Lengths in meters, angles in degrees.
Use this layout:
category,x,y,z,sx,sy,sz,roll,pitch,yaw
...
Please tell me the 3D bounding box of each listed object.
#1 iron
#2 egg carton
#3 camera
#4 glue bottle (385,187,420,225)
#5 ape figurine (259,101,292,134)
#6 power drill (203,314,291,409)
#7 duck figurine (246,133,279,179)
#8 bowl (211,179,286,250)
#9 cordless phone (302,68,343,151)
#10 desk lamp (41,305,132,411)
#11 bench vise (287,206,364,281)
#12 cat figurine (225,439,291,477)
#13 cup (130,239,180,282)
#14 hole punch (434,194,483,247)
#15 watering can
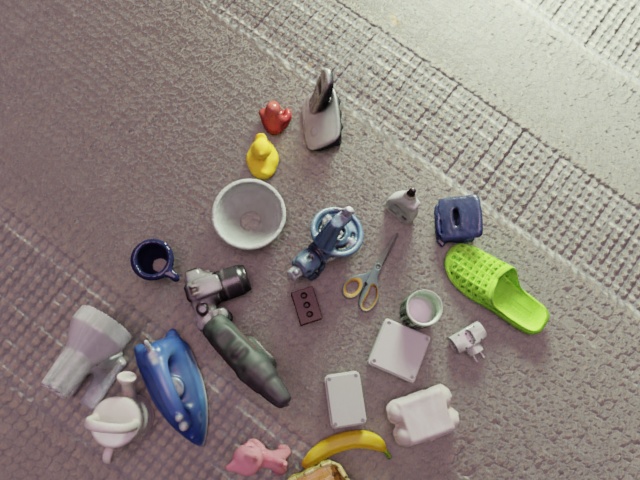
category,x,y,z,sx,sy,sz,roll,pitch,yaw
iron,-0.304,0.317,1.193,0.119,0.141,0.258,-25,80,-8
egg carton,0.223,0.382,1.242,0.150,0.069,0.107,-18,79,-7
camera,-0.219,0.118,1.262,0.137,0.101,0.143,-19,79,-7
glue bottle,0.194,-0.086,1.291,0.078,0.173,0.037,41,79,7
ape figurine,-0.109,-0.299,1.364,0.078,0.092,0.076,19,77,2
power drill,-0.142,0.251,1.181,0.229,0.208,0.076,44,79,7
duck figurine,-0.137,-0.200,1.343,0.077,0.086,0.104,-2,78,-3
bowl,-0.161,-0.052,1.315,0.167,0.074,0.167,1,78,-3
cordless phone,0.009,-0.300,1.322,0.094,0.185,0.147,-8,78,-4
desk lamp,-0.468,0.243,1.163,0.118,0.213,0.203,29,78,4
bench vise,0.022,0.010,1.237,0.121,0.219,0.207,27,78,4
cat figurine,-0.126,0.455,1.184,0.128,0.118,0.067,9,77,-1
cup,-0.352,0.058,1.271,0.117,0.095,0.092,36,78,5
hole punch,0.320,-0.046,1.330,0.101,0.091,0.109,-2,78,-3
watering can,-0.408,0.357,1.152,0.101,0.194,0.173,-10,78,-5
